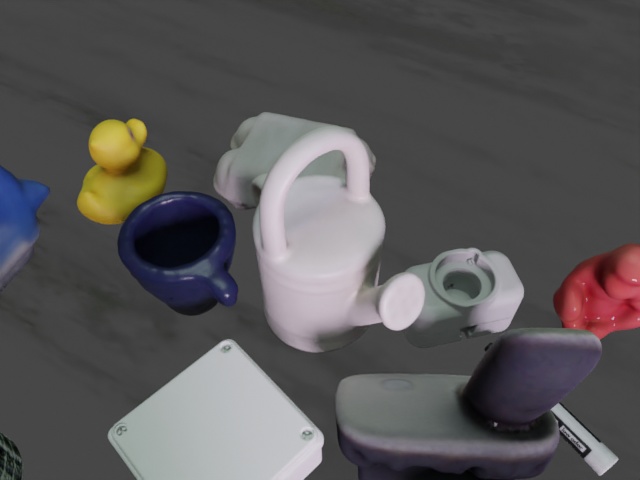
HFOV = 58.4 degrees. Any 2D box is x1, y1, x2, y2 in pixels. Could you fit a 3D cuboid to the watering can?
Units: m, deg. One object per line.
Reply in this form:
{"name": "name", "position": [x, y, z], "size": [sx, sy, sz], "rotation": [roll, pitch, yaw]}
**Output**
{"name": "watering can", "position": [0.006, 0.000, 0.431], "size": [0.172, 0.194, 0.101], "rotation": [23, 56, 17]}

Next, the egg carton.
{"name": "egg carton", "position": [-0.025, -0.066, 0.562], "size": [0.150, 0.069, 0.107], "rotation": [13, 53, 10]}

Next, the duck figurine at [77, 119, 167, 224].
{"name": "duck figurine", "position": [-0.200, -0.074, 0.559], "size": [0.077, 0.086, 0.105], "rotation": [21, 55, 16]}

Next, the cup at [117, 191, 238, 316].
{"name": "cup", "position": [-0.102, 0.028, 0.474], "size": [0.092, 0.095, 0.117], "rotation": [-36, 60, -24]}

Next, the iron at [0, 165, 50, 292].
{"name": "iron", "position": [-0.350, 0.008, 0.461], "size": [0.118, 0.141, 0.258], "rotation": [17, 54, 13]}

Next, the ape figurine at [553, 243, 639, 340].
{"name": "ape figurine", "position": [0.237, 0.038, 0.465], "size": [0.077, 0.092, 0.076], "rotation": [17, 54, 13]}

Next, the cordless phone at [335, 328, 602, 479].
{"name": "cordless phone", "position": [0.083, 0.096, 0.363], "size": [0.147, 0.185, 0.094], "rotation": [-1, 52, 0]}
